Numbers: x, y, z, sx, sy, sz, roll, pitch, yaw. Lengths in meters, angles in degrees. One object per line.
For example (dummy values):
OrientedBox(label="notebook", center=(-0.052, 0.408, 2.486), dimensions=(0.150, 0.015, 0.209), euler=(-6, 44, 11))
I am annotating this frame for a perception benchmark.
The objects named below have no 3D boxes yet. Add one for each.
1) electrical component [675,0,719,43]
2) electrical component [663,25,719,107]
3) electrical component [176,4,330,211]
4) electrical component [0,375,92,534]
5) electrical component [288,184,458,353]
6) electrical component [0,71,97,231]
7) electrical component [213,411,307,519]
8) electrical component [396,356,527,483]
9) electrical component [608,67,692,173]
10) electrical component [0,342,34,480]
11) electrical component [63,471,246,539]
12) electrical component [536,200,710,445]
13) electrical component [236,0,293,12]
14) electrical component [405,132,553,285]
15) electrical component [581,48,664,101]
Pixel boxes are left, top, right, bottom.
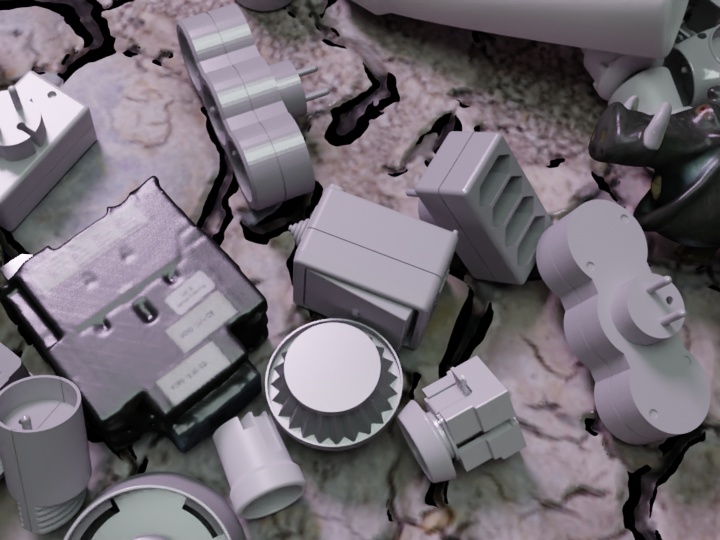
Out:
OrientedBox(label="electrical component", center=(0.202, -0.181, 0.729), dimensions=(0.064, 0.042, 0.081), euler=(-42, 73, -19))
OrientedBox(label="electrical component", center=(0.249, -0.118, 0.701), dimensions=(0.077, 0.044, 0.079), euler=(-15, 67, -11))
OrientedBox(label="electrical component", center=(-0.056, -0.108, 0.671), dimensions=(0.074, 0.052, 0.138), euler=(-21, 68, -13))
OrientedBox(label="electrical component", center=(-0.161, 0.099, 0.554), dimensions=(0.043, 0.081, 0.043), euler=(1, 34, -1))
OrientedBox(label="electrical component", center=(0.000, 0.000, 0.619), dimensions=(0.096, 0.061, 0.061), euler=(21, 65, 6))
OrientedBox(label="electrical component", center=(-0.204, -0.080, 0.635), dimensions=(0.047, 0.075, 0.083), euler=(32, 67, 9))
OrientedBox(label="electrical component", center=(-0.055, 0.104, 0.579), dimensions=(0.040, 0.040, 0.046), euler=(-20, 62, -13))
OrientedBox(label="electrical component", center=(0.054, 0.085, 0.588), dimensions=(0.055, 0.066, 0.048), euler=(-28, 34, -7))
OrientedBox(label="electrical component", center=(0.191, -0.095, 0.686), dimensions=(0.045, 0.045, 0.055), euler=(-22, 69, -13))
OrientedBox(label="electrical component", center=(-0.227, 0.089, 0.561), dimensions=(0.079, 0.063, 0.121), euler=(36, 68, 12))
OrientedBox(label="electrical component", center=(-0.107, 0.154, 0.551), dimensions=(0.099, 0.064, 0.099), euler=(1, 80, -5))
OrientedBox(label="electrical component", center=(0.154, 0.025, 0.596), dimensions=(0.052, 0.074, 0.138), euler=(-16, 78, -25))
OrientedBox(label="electrical component", center=(-0.065, -0.207, 0.720), dimensions=(0.055, 0.047, 0.055), euler=(2, 65, -3))
OrientedBox(label="electrical component", center=(0.060, -0.038, 0.640), dimensions=(0.076, 0.083, 0.047), euler=(9, 57, 43))
OrientedBox(label="electrical component", center=(0.167, -0.146, 0.710), dimensions=(0.048, 0.048, 0.062), euler=(-19, 61, -12))
